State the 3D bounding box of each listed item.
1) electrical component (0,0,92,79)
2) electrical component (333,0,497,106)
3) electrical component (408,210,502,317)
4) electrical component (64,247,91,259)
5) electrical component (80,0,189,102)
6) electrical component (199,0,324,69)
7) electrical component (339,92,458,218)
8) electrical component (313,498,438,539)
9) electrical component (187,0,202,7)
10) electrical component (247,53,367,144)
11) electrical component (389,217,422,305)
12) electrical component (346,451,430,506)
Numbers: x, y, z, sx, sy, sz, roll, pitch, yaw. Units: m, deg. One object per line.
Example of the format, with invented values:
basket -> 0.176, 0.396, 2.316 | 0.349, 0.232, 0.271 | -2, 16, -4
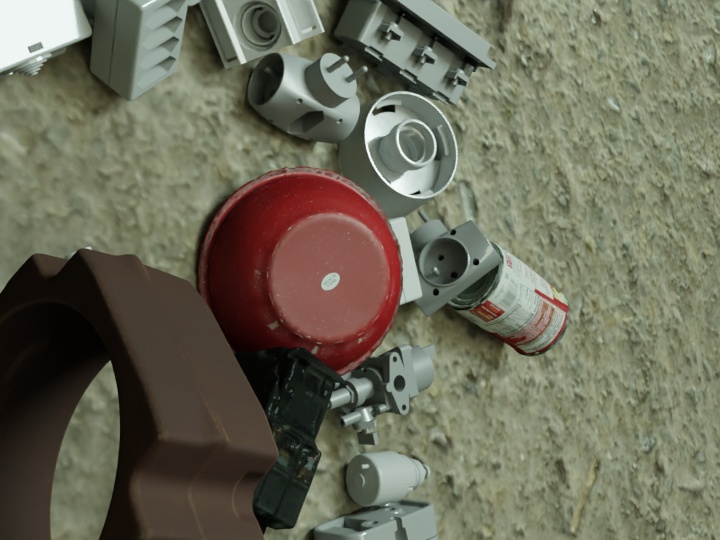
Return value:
electrical component -> -0.221, -0.163, 0.645 | 0.100, 0.048, 0.099 | -36, 110, -39
electrical component -> 0.041, -0.187, 0.882 | 0.121, 0.079, 0.063 | 25, 91, -39
electrical component -> 0.063, -0.015, 0.888 | 0.079, 0.077, 0.044 | 54, 4, 22
electrical component -> -0.167, 0.017, 0.681 | 0.048, 0.048, 0.062 | -26, 97, -42
electrical component -> -0.157, -0.168, 0.696 | 0.076, 0.083, 0.047 | 38, 53, 11
electrical component -> -0.080, -0.216, 0.768 | 0.063, 0.079, 0.121 | -56, 127, -66
electrical component -> 0.030, -0.094, 0.880 | 0.099, 0.064, 0.099 | 8, 74, -30
electrical component -> 0.015, 0.217, 0.824 | 0.095, 0.054, 0.059 | -9, 92, -43
electrical component -> -0.121, -0.213, 0.712 | 0.057, 0.078, 0.058 | 39, 26, 1
electrical component -> -0.030, -0.135, 0.802 | 0.077, 0.079, 0.043 | 21, 54, -40
electrical component -> 0.000, 0.000, 0.837 | 0.077, 0.047, 0.065 | -18, 98, -37
electrical component -> 0.025, 0.163, 0.848 | 0.078, 0.040, 0.040 | 3, 84, -44
